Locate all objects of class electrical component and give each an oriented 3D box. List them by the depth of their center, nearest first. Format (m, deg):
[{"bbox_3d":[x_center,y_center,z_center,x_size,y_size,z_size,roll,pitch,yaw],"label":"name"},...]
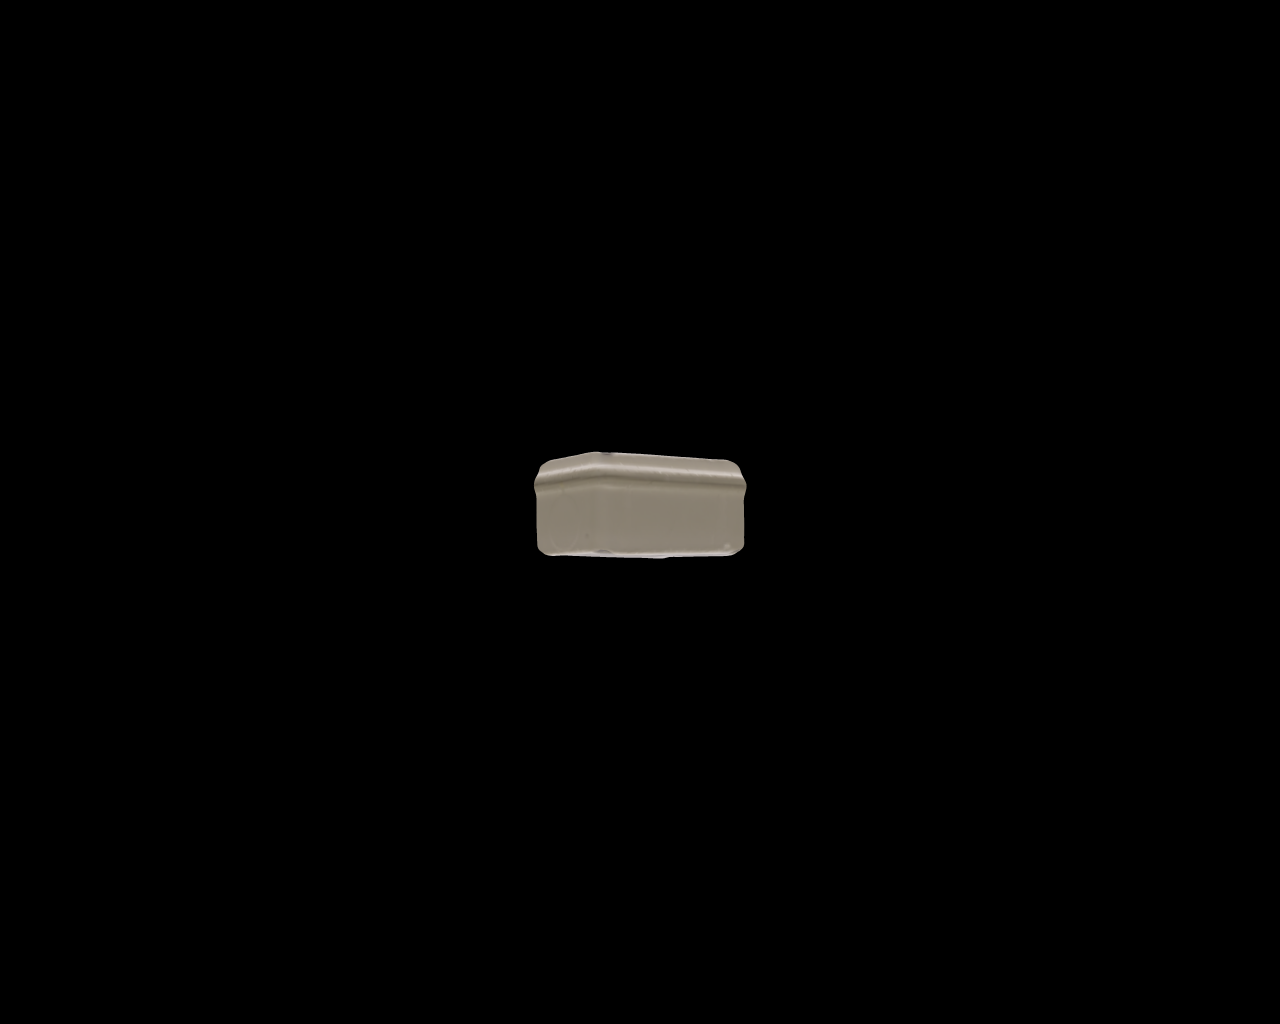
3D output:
[{"bbox_3d":[0.001,-0.003,0.650,0.113,0.057,0.078,3,-5,-37],"label":"electrical component"}]
